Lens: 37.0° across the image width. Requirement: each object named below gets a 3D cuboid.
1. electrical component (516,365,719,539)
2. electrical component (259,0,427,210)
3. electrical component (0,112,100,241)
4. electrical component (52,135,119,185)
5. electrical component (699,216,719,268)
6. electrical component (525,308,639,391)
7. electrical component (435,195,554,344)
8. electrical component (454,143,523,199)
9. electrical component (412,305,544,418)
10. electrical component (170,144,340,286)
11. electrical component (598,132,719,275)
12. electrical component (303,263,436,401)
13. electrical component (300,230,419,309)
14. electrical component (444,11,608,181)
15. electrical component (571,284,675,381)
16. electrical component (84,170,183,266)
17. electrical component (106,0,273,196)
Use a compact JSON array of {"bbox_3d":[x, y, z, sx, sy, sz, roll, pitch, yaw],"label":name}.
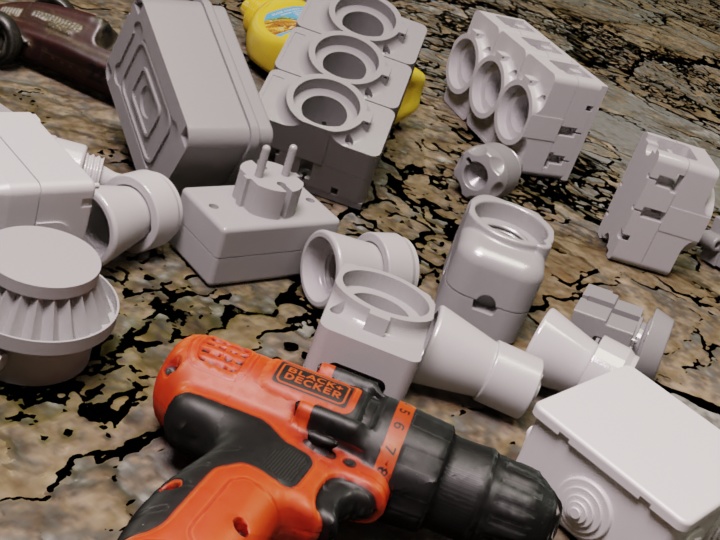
[{"bbox_3d":[0.133,0.098,0.520,0.100,0.048,0.100,-12,41,-46],"label":"electrical component"},{"bbox_3d":[-0.015,-0.128,0.762,0.089,0.061,0.150,20,50,0],"label":"electrical component"},{"bbox_3d":[-0.186,-0.039,0.548,0.061,0.061,0.096,-7,38,-41],"label":"electrical component"},{"bbox_3d":[-0.163,-0.056,0.624,0.061,0.035,0.035,14,28,-15],"label":"electrical component"},{"bbox_3d":[0.307,-0.014,0.841,0.066,0.048,0.055,-1,27,-34],"label":"electrical component"},{"bbox_3d":[0.121,0.053,0.598,0.055,0.045,0.045,28,29,14],"label":"electrical component"},{"bbox_3d":[0.083,-0.006,0.665,0.054,0.059,0.095,20,27,1],"label":"electrical component"},{"bbox_3d":[0.103,-0.076,0.823,0.043,0.043,0.062,34,30,25],"label":"electrical component"},{"bbox_3d":[0.064,0.051,0.570,0.065,0.044,0.044,24,27,-2],"label":"electrical component"},{"bbox_3d":[-0.055,-0.038,0.616,0.083,0.075,0.047,-7,38,-41],"label":"electrical component"},{"bbox_3d":[0.224,-0.048,0.800,0.056,0.089,0.050,16,28,-8],"label":"electrical component"},{"bbox_3d":[0.003,0.035,0.530,0.050,0.055,0.089,21,21,0],"label":"electrical component"},{"bbox_3d":[0.000,0.000,0.616,0.055,0.045,0.045,1,33,-33],"label":"electrical component"},{"bbox_3d":[0.136,-0.155,0.936,0.062,0.089,0.150,4,31,-27],"label":"electrical component"},{"bbox_3d":[0.155,0.041,0.644,0.055,0.048,0.066,19,27,16],"label":"electrical component"},{"bbox_3d":[-0.130,-0.029,0.585,0.045,0.045,0.055,32,29,22],"label":"electrical component"},{"bbox_3d":[-0.107,-0.103,0.663,0.057,0.078,0.113,-6,63,-35],"label":"electrical component"}]
